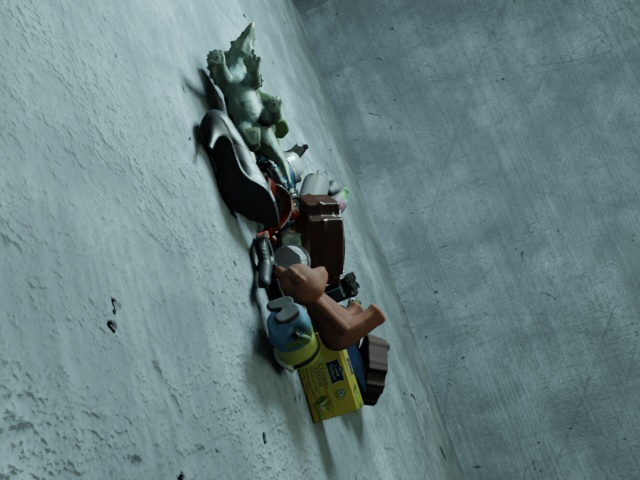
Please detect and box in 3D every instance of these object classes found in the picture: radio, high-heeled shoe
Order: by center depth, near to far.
[{"bbox_3d":[-0.156,-0.143,1.079,0.248,0.086,0.145,55,18,-30],"label":"high-heeled shoe"},{"bbox_3d":[0.034,0.255,1.277,0.131,0.073,0.229,-90,158,-61],"label":"radio"}]

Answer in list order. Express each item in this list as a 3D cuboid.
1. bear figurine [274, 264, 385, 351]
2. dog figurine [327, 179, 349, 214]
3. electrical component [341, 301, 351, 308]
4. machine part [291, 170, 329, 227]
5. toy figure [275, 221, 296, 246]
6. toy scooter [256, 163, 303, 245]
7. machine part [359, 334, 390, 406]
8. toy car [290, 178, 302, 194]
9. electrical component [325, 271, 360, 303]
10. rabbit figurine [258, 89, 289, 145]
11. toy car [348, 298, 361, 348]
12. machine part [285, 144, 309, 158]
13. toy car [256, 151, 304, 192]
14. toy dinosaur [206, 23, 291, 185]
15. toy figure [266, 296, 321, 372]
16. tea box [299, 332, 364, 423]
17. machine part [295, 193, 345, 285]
[{"bbox_3d":[0.011,0.108,1.024,0.195,0.132,0.120,58,-22,-7],"label":"bear figurine"},{"bbox_3d":[0.025,-0.057,1.525,0.219,0.191,0.108,59,-4,43],"label":"dog figurine"},{"bbox_3d":[0.048,0.199,1.386,0.102,0.045,0.078,126,-27,-51],"label":"electrical component"},{"bbox_3d":[-0.027,-0.094,1.453,0.079,0.079,0.243,57,39,-44],"label":"machine part"},{"bbox_3d":[-0.089,-0.028,1.252,0.064,0.058,0.154,-34,107,-31],"label":"toy figure"},{"bbox_3d":[-0.114,-0.071,1.152,0.183,0.075,0.135,37,58,-37],"label":"toy scooter"},{"bbox_3d":[0.130,0.336,1.387,0.179,0.056,0.179,-167,-91,-84],"label":"machine part"},{"bbox_3d":[-0.086,-0.176,1.490,0.202,0.056,0.073,-85,168,-65],"label":"toy car"},{"bbox_3d":[0.039,0.133,1.394,0.058,0.115,0.134,65,12,1],"label":"electrical component"},{"bbox_3d":[-0.151,-0.279,1.344,0.170,0.121,0.159,85,-14,-61],"label":"rabbit figurine"},{"bbox_3d":[0.084,0.241,1.500,0.202,0.053,0.089,-90,-167,-60],"label":"toy car"},{"bbox_3d":[-0.090,-0.208,1.390,0.039,0.139,0.084,44,61,-26],"label":"machine part"},{"bbox_3d":[-0.091,-0.168,1.279,0.109,0.103,0.162,59,-11,-10],"label":"toy car"},{"bbox_3d":[-0.152,-0.280,1.170,0.192,0.131,0.404,111,-38,-81],"label":"toy dinosaur"},{"bbox_3d":[-0.046,0.171,0.957,0.180,0.089,0.082,85,0,-46],"label":"toy figure"},{"bbox_3d":[0.015,0.274,1.102,0.068,0.098,0.169,32,37,-71],"label":"tea box"},{"bbox_3d":[-0.003,-0.004,1.282,0.201,0.087,0.201,-135,-136,-71],"label":"machine part"}]
